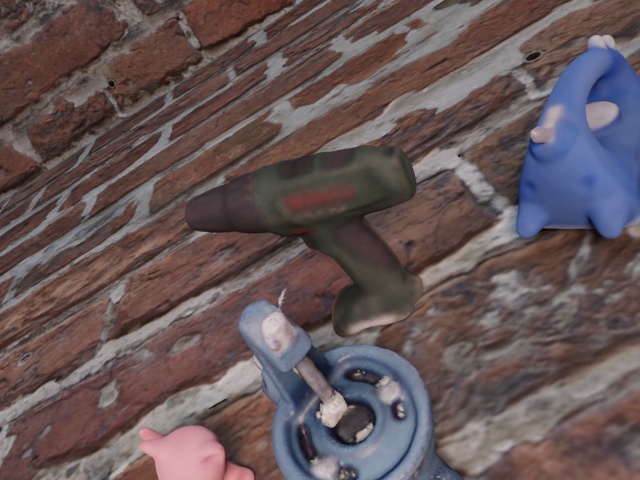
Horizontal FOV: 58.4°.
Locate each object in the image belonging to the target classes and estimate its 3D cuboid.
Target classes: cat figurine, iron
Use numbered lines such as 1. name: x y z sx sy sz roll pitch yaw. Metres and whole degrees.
1. cat figurine: -0.123 0.204 0.527 0.127 0.118 0.067 6 50 48
2. iron: 0.268 -0.121 0.562 0.118 0.142 0.259 0 46 45

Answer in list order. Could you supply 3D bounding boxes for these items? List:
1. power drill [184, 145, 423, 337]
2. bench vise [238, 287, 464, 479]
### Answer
1. power drill: 0.005 0.002 0.587 0.229 0.209 0.075 -22 33 22
2. bench vise: -0.014 0.120 0.433 0.206 0.220 0.122 -2 45 43
